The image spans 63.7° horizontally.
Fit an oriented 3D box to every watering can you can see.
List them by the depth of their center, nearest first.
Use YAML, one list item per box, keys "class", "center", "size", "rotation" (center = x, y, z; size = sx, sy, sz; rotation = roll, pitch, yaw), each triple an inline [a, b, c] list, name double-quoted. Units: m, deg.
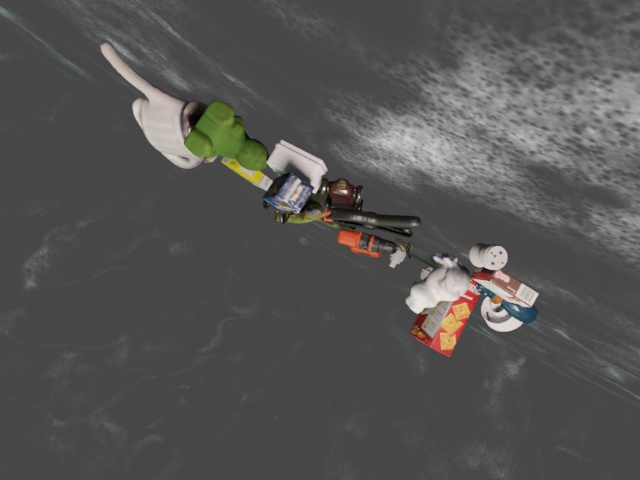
- class: "watering can"
  center: [-0.353, -0.292, 1.184]
  size: [0.225, 0.106, 0.340]
  rotation: [12, 144, 29]

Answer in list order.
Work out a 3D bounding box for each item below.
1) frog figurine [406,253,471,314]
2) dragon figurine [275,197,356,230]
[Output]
- class: "frog figurine"
  center: [0.293, 0.120, 1.269]
  size: [0.121, 0.160, 0.138]
  rotation: [32, 175, -25]
- class: "dragon figurine"
  center: [0.005, -0.080, 1.589]
  size: [0.242, 0.122, 0.413]
  rotation: [13, -174, -26]
